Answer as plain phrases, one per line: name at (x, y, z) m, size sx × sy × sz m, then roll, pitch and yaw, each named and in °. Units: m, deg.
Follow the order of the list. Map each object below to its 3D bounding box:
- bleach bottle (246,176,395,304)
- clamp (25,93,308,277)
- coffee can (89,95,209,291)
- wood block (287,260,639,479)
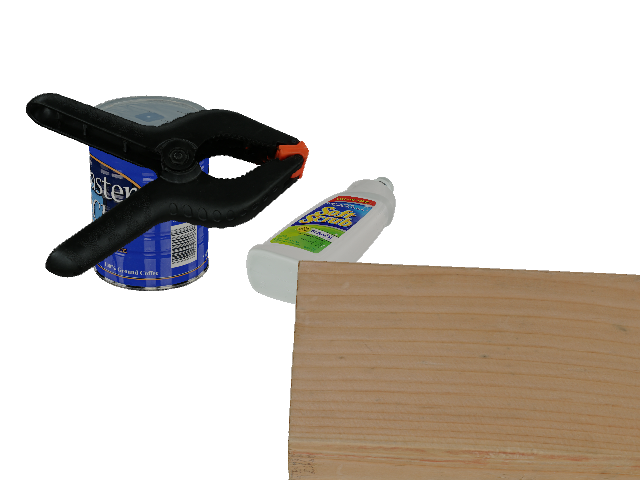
bleach bottle at (0.016, -0.014, 1.323) m, size 0.103 × 0.068 × 0.250 m, roll 15°, pitch 36°, yaw 25°
clamp at (-0.096, -0.050, 0.650) m, size 0.171 × 0.120 × 0.039 m, roll -14°, pitch -17°, yaw -21°
coffee can at (-0.146, -0.042, 0.917) m, size 0.103 × 0.140 × 0.103 m, roll 3°, pitch 26°, yaw -1°
wood block at (0.089, 0.071, 0.513) m, size 0.206 × 0.091 × 0.090 m, roll 2°, pitch -26°, yaw 0°
